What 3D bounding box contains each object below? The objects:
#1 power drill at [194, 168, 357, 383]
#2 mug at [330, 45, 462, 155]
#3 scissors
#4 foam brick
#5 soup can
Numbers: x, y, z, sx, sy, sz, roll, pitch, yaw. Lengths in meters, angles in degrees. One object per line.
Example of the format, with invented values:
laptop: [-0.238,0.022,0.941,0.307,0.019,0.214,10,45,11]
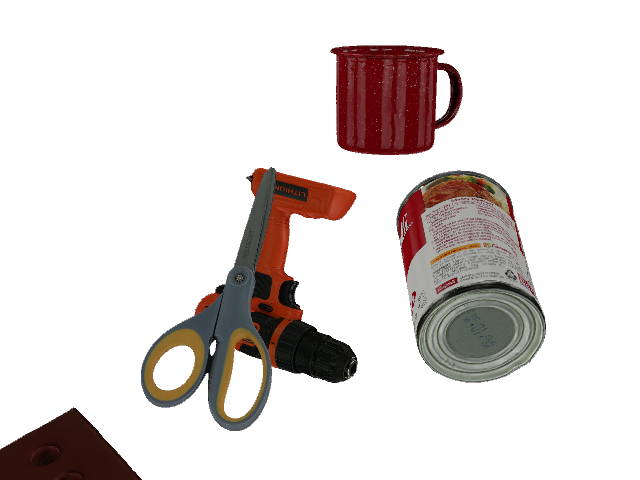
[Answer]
power drill: [-0.027,0.032,1.049,0.185,0.188,0.057,17,2,27]
mug: [0.065,-0.118,0.885,0.117,0.081,0.093,-7,16,-25]
scissors: [-0.074,0.037,0.736,0.096,0.202,0.016,-6,-32,2]
foam brick: [-0.112,0.128,0.493,0.052,0.051,0.078,-29,43,-29]
soup can: [0.080,0.018,0.577,0.068,0.068,0.102,0,37,-3]
